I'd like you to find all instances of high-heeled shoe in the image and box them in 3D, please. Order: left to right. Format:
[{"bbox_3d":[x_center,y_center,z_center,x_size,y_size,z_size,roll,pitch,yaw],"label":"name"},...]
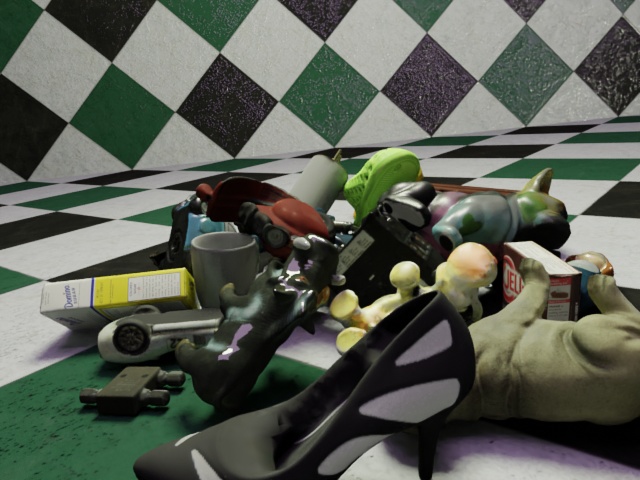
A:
[{"bbox_3d":[-0.017,0.110,0.373,0.249,0.145,0.086,-4,15,1],"label":"high-heeled shoe"}]

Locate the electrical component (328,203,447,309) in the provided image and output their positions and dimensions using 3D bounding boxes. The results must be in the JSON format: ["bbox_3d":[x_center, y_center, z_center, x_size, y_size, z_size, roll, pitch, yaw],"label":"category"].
[{"bbox_3d":[0.076,0.043,0.607,0.115,0.134,0.058,-46,-2,28],"label":"electrical component"}]

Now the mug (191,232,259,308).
[{"bbox_3d":[-0.120,0.047,0.707,0.081,0.107,0.109,10,17,23],"label":"mug"}]

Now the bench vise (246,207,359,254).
[{"bbox_3d":[-0.002,0.008,0.799,0.241,0.128,0.223,4,15,19],"label":"bench vise"}]

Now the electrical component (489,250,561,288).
[{"bbox_3d":[0.285,0.034,0.724,0.119,0.047,0.075,-16,19,-28],"label":"electrical component"}]

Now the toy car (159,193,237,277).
[{"bbox_3d":[-0.180,0.010,0.836,0.103,0.161,0.109,19,-22,-37],"label":"toy car"}]

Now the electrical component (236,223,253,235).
[{"bbox_3d":[-0.094,-0.039,0.836,0.078,0.045,0.102,-15,-13,-9],"label":"electrical component"}]

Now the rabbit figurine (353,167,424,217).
[{"bbox_3d":[0.146,-0.090,1.160,0.162,0.121,0.173,-14,0,6],"label":"rabbit figurine"}]

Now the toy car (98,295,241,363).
[{"bbox_3d":[-0.149,0.103,0.620,0.202,0.056,0.073,-5,8,-3],"label":"toy car"}]

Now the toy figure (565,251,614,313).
[{"bbox_3d":[0.322,0.047,0.653,0.064,0.057,0.154,45,37,20],"label":"toy figure"}]

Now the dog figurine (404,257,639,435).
[{"bbox_3d":[0.154,0.116,0.421,0.190,0.121,0.172,-28,20,-22],"label":"dog figurine"}]

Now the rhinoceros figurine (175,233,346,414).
[{"bbox_3d":[-0.053,0.071,0.513,0.190,0.073,0.112,-51,18,-24],"label":"rhinoceros figurine"}]

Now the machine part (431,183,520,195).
[{"bbox_3d":[0.251,-0.043,0.857,0.202,0.087,0.201,6,7,-2],"label":"machine part"}]

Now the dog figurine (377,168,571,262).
[{"bbox_3d":[0.205,-0.031,0.695,0.219,0.108,0.192,-24,41,-25],"label":"dog figurine"}]

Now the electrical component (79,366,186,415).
[{"bbox_3d":[-0.186,0.147,0.534,0.094,0.021,0.063,-4,15,11],"label":"electrical component"}]

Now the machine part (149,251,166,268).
[{"bbox_3d":[-0.217,0.024,0.916,0.139,0.084,0.039,-12,40,8],"label":"machine part"}]

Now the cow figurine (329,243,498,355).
[{"bbox_3d":[0.099,0.070,0.527,0.167,0.098,0.068,-27,50,9],"label":"cow figurine"}]

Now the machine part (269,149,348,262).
[{"bbox_3d":[-0.023,-0.060,0.925,0.079,0.079,0.243,11,62,47],"label":"machine part"}]

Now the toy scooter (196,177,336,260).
[{"bbox_3d":[-0.074,-0.032,0.662,0.135,0.075,0.184,9,22,-49],"label":"toy scooter"}]

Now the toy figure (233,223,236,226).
[{"bbox_3d":[-0.091,-0.029,1.025,0.180,0.082,0.089,12,57,28],"label":"toy figure"}]
